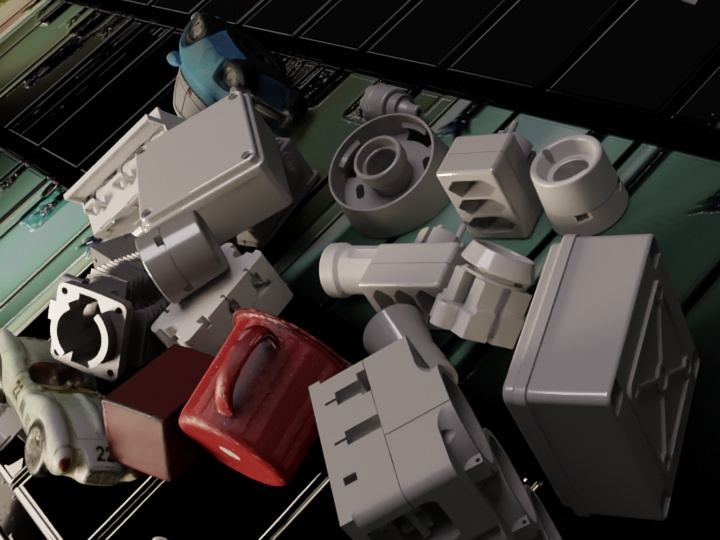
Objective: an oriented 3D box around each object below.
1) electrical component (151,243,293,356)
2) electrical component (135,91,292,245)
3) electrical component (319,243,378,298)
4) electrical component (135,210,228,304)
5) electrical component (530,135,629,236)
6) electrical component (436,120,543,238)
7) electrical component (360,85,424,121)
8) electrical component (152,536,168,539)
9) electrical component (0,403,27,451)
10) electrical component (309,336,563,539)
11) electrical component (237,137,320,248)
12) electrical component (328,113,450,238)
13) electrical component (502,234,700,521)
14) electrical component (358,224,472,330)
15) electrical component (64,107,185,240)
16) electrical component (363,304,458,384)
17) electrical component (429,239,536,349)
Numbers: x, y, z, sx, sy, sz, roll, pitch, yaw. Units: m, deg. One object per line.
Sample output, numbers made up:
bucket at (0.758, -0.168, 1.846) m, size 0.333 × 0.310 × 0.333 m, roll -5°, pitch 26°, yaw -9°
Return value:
electrical component at (-0.099, 0.034, 0.800) m, size 0.050 × 0.055 × 0.089 m, roll 14°, pitch 58°, yaw 46°
electrical component at (-0.118, -0.074, 0.853) m, size 0.109 × 0.056 × 0.108 m, roll -29°, pitch 39°, yaw 9°
electrical component at (0.000, 0.000, 0.775) m, size 0.046 × 0.040 × 0.040 m, roll -1°, pitch 47°, yaw 30°
electrical component at (-0.128, -0.011, 0.777) m, size 0.047 × 0.055 × 0.055 m, roll -30°, pitch 36°, yaw 1°
electrical component at (0.145, -0.057, 0.717) m, size 0.055 × 0.047 × 0.055 m, roll -21°, pitch 38°, yaw 18°
electrical component at (0.100, -0.071, 0.754) m, size 0.047 × 0.065 × 0.076 m, roll 1°, pitch 49°, yaw 39°
electrical component at (0.030, -0.138, 0.913) m, size 0.061 × 0.035 × 0.035 m, roll 21°, pitch 62°, yaw 46°
electrical component at (-0.130, 0.193, 0.661) m, size 0.035 × 0.035 × 0.061 m, roll -17°, pitch 37°, yaw 23°
electrical component at (-0.296, 0.125, 0.853) m, size 0.055 × 0.066 × 0.048 m, roll -47°, pitch 1°, yaw -5°
electrical component at (0.046, 0.114, 0.512) m, size 0.062 × 0.150 × 0.089 m, roll -30°, pitch 36°, yaw 9°
electrical component at (-0.098, -0.070, 0.925) m, size 0.100 × 0.048 × 0.099 m, roll 9°, pitch 54°, yaw 44°
electrical component at (0.027, -0.071, 0.834) m, size 0.099 × 0.064 × 0.099 m, roll -16°, pitch 54°, yaw 22°
electrical component at (0.128, 0.055, 0.551) m, size 0.056 × 0.108 × 0.108 m, roll -2°, pitch 47°, yaw 33°
electrical component at (0.049, -0.003, 0.732) m, size 0.066 × 0.047 × 0.076 m, roll 0°, pitch 48°, yaw 38°
electrical component at (-0.198, -0.082, 0.979) m, size 0.121 × 0.079 × 0.063 m, roll -38°, pitch 59°, yaw 26°
electrical component at (0.034, 0.057, 0.682) m, size 0.044 × 0.044 × 0.065 m, roll -35°, pitch 41°, yaw -1°
electrical component at (0.080, 0.014, 0.671) m, size 0.048 × 0.066 × 0.055 m, roll 35°, pitch 107°, yaw 53°
